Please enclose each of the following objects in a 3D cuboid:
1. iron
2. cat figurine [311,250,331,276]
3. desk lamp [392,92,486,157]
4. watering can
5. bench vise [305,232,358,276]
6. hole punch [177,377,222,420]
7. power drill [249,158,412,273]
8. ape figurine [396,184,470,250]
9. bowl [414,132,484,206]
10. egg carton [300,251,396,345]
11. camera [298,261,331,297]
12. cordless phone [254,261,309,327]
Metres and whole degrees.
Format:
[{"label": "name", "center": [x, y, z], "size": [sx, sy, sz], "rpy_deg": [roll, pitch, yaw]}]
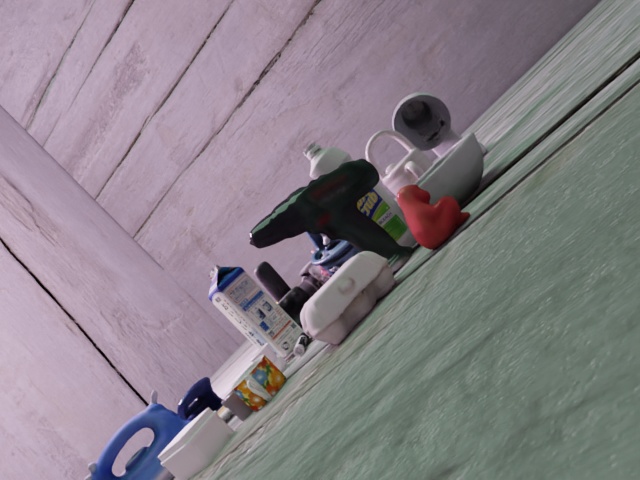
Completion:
[{"label": "iron", "center": [-0.347, 0.415, 1.069], "size": [0.259, 0.141, 0.118], "rpy_deg": [-45, 0, -26]}, {"label": "cat figurine", "center": [0.030, 0.058, 1.391], "size": [0.067, 0.117, 0.128], "rpy_deg": [-45, 0, 3]}, {"label": "desk lamp", "center": [0.256, -0.234, 1.265], "size": [0.118, 0.213, 0.203], "rpy_deg": [-45, 0, 18]}, {"label": "watering can", "center": [0.170, -0.135, 1.150], "size": [0.101, 0.194, 0.172], "rpy_deg": [-45, 0, -23]}, {"label": "bench vise", "center": [0.004, 0.012, 1.214], "size": [0.122, 0.219, 0.207], "rpy_deg": [-45, 0, -33]}, {"label": "hole punch", "center": [-0.273, 0.378, 1.280], "size": [0.101, 0.091, 0.109], "rpy_deg": [-45, 0, 43]}, {"label": "power drill", "center": [0.033, -0.011, 0.919], "size": [0.230, 0.208, 0.075], "rpy_deg": [-45, 0, -9]}, {"label": "ape figurine", "center": [0.143, -0.039, 0.776], "size": [0.076, 0.092, 0.078], "rpy_deg": [-45, 0, -12]}, {"label": "bowl", "center": [0.211, -0.093, 0.937], "size": [0.167, 0.074, 0.167], "rpy_deg": [-45, 0, 0]}, {"label": "egg carton", "center": [0.037, 0.082, 0.817], "size": [0.150, 0.069, 0.107], "rpy_deg": [-45, 0, -15]}, {"label": "camera", "center": [-0.020, 0.121, 1.563], "size": [0.137, 0.101, 0.143], "rpy_deg": [-45, 0, -23]}, {"label": "cordless phone", "center": [-0.110, 0.151, 1.389], "size": [0.094, 0.185, 0.148], "rpy_deg": [-45, 0, 43]}]
